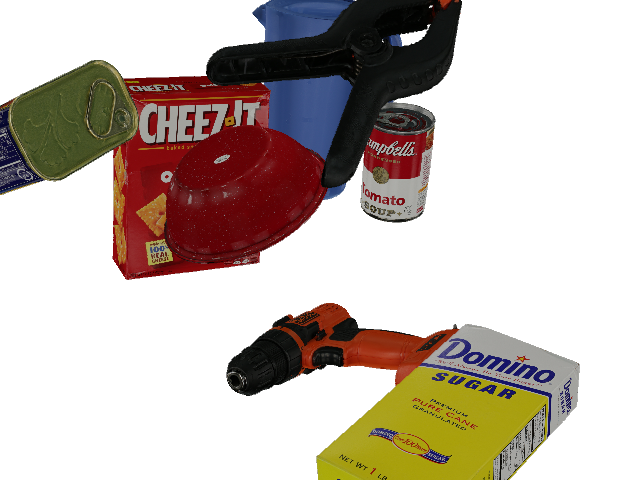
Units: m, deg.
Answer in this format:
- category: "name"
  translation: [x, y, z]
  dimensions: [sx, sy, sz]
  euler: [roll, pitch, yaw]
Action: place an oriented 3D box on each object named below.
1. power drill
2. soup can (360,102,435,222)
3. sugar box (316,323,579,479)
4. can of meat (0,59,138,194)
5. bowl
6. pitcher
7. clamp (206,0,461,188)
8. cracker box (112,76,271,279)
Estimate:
- category: "power drill"
  translation: [0.028, 0.112, 1.003]
  dimensions: [0.188, 0.057, 0.184]
  euler: [9, 20, 31]
- category: "soup can"
  translation: [0.076, -0.078, 1.066]
  dimensions: [0.068, 0.102, 0.068]
  euler: [2, 32, -2]
- category: "sugar box"
  translation: [0.088, 0.124, 0.701]
  dimensions: [0.093, 0.048, 0.175]
  euler: [19, 41, 34]
- category: "can of meat"
  translation: [-0.185, -0.071, 0.704]
  dimensions: [0.084, 0.057, 0.101]
  euler: [-13, 19, 38]
- category: "bowl"
  translation: [-0.076, -0.053, 0.942]
  dimensions: [0.162, 0.055, 0.162]
  euler: [-17, 37, 13]
- category: "pitcher"
  translation: [0.000, -0.175, 1.319]
  dimensions: [0.144, 0.243, 0.149]
  euler: [-9, 28, -29]
- category: "clamp"
  translation: [0.029, -0.102, 0.659]
  dimensions: [0.171, 0.120, 0.039]
  euler: [-28, -22, -18]
- category: "cracker box"
  translation: [-0.145, -0.071, 1.191]
  dimensions: [0.164, 0.214, 0.072]
  euler: [-6, 26, -24]
